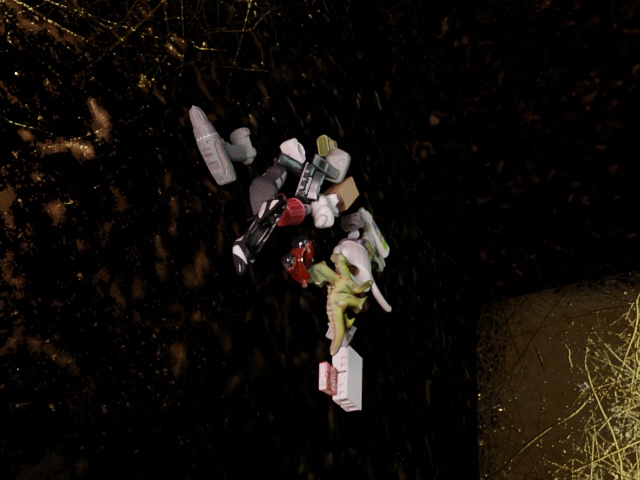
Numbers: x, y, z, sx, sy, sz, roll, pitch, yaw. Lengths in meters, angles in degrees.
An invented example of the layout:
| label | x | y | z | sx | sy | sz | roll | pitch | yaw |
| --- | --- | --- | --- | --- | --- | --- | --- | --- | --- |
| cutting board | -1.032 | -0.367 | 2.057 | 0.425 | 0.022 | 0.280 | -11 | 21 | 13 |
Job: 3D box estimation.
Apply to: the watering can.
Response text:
| label | x | y | z | sx | sy | sz | roll | pitch | yaw |
| --- | --- | --- | --- | --- | --- | --- | --- | --- | --- |
| watering can | 0.165 | 0.127 | 2.041 | 0.103 | 0.343 | 0.230 | -33 | 30 | 25 |

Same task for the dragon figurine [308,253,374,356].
| label | x | y | z | sx | sy | sz | roll | pitch | yaw |
| --- | --- | --- | --- | --- | --- | --- | --- | --- | --- |
| dragon figurine | 0.036 | 0.181 | 1.742 | 0.243 | 0.119 | 0.419 | 32 | 40 | 4 |

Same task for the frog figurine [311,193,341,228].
| label | x | y | z | sx | sy | sz | roll | pitch | yaw |
| --- | --- | --- | --- | --- | --- | --- | --- | --- | --- |
| frog figurine | 0.006 | -0.096 | 1.910 | 0.123 | 0.134 | 0.163 | 27 | 43 | 11 |
